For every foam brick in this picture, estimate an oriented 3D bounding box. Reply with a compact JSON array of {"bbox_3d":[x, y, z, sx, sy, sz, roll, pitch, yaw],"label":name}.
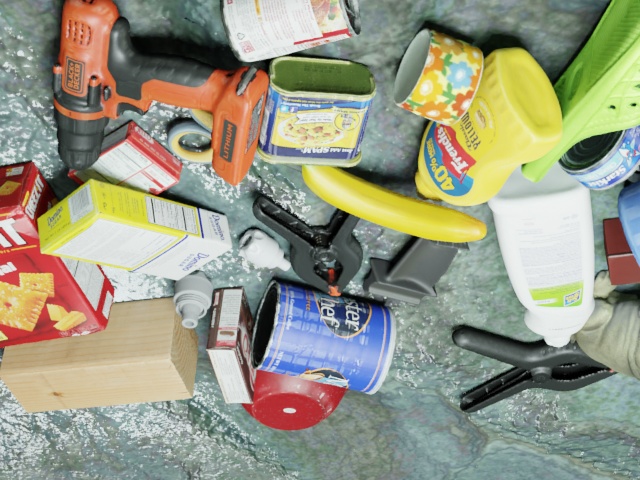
[{"bbox_3d":[0.337,0.009,1.112,0.078,0.051,0.053,-8,139,12],"label":"foam brick"}]

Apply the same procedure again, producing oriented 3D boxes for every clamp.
[{"bbox_3d":[0.262,0.160,1.303,0.210,0.036,0.164,-1,140,2],"label":"clamp"},{"bbox_3d":[-0.007,0.001,1.126,0.120,0.039,0.171,2,140,3],"label":"clamp"}]

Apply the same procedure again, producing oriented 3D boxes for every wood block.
[{"bbox_3d":[-0.256,0.137,1.255,0.206,0.090,0.091,-6,140,9],"label":"wood block"}]

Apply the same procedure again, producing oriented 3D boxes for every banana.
[{"bbox_3d":[0.062,-0.034,1.017,0.198,0.037,0.069,22,174,8],"label":"banana"}]

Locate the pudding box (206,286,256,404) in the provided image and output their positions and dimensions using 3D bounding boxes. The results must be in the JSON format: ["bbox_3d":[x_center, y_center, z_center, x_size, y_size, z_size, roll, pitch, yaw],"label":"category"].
[{"bbox_3d":[-0.099,0.123,1.233,0.039,0.090,0.113,-5,138,8],"label":"pudding box"}]

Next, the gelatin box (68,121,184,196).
[{"bbox_3d":[-0.192,-0.071,1.056,0.089,0.030,0.073,-26,131,30],"label":"gelatin box"}]

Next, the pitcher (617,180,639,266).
[{"bbox_3d":[0.412,-0.039,0.987,0.243,0.144,0.149,-25,100,25],"label":"pitcher"}]

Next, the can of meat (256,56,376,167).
[{"bbox_3d":[-0.005,-0.117,0.969,0.102,0.057,0.084,2,138,-12],"label":"can of meat"}]

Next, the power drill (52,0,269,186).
[{"bbox_3d":[-0.147,-0.114,0.945,0.187,0.057,0.185,19,133,4],"label":"power drill"}]

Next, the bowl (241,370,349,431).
[{"bbox_3d":[-0.039,0.193,1.339,0.162,0.055,0.162,1,139,0],"label":"bowl"}]

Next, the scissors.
[{"bbox_3d":[-0.066,-0.079,1.047,0.096,0.016,0.201,-31,131,24],"label":"scissors"}]

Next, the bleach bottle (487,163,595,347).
[{"bbox_3d":[0.234,0.025,1.113,0.102,0.068,0.251,-6,136,10],"label":"bleach bottle"}]

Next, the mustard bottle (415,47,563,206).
[{"bbox_3d":[0.139,-0.086,0.971,0.058,0.096,0.192,-12,161,-29],"label":"mustard bottle"}]

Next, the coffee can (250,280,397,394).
[{"bbox_3d":[0.003,0.110,1.204,0.140,0.103,0.103,14,138,-13],"label":"coffee can"}]

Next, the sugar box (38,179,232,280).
[{"bbox_3d":[-0.184,-0.007,1.078,0.093,0.048,0.175,-29,154,34],"label":"sugar box"}]

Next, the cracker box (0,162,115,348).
[{"bbox_3d":[-0.339,0.025,1.141,0.164,0.072,0.213,-9,137,12],"label":"cracker box"}]

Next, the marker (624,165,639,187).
[{"bbox_3d":[0.308,-0.083,1.031,0.020,0.020,0.121,-3,139,6],"label":"marker"}]

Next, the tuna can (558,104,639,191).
[{"bbox_3d":[0.258,-0.090,0.973,0.033,0.086,0.086,30,132,-27],"label":"tuna can"}]

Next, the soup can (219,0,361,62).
[{"bbox_3d":[-0.024,-0.190,0.881,0.102,0.068,0.068,-11,138,15],"label":"soup can"}]
